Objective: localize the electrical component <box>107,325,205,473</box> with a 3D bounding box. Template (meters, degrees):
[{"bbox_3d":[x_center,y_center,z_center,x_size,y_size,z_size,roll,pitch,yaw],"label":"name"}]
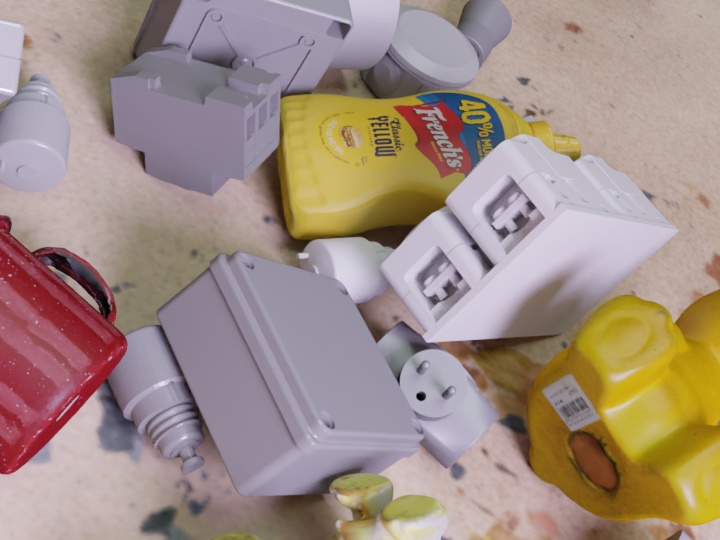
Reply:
[{"bbox_3d":[-0.098,0.063,0.530,0.040,0.040,0.078,-10,60,-39],"label":"electrical component"}]

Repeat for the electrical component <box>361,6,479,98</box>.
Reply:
[{"bbox_3d":[0.044,-0.155,0.807,0.080,0.051,0.080,18,46,-20],"label":"electrical component"}]

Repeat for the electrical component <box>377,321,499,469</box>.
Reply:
[{"bbox_3d":[0.038,0.065,0.594,0.077,0.079,0.044,44,76,8],"label":"electrical component"}]

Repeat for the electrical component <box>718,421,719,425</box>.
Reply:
[{"bbox_3d":[0.282,0.103,0.732,0.062,0.061,0.096,28,43,-10],"label":"electrical component"}]

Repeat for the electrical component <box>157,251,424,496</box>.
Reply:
[{"bbox_3d":[-0.033,0.054,0.543,0.109,0.056,0.108,18,39,-59],"label":"electrical component"}]

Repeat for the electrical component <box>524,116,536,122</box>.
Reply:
[{"bbox_3d":[0.097,-0.065,0.756,0.096,0.061,0.061,-19,66,-42],"label":"electrical component"}]

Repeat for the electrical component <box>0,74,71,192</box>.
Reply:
[{"bbox_3d":[-0.182,-0.079,0.600,0.040,0.040,0.078,14,47,-23],"label":"electrical component"}]

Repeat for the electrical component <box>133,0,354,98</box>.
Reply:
[{"bbox_3d":[-0.076,-0.150,0.682,0.109,0.108,0.056,9,52,-27],"label":"electrical component"}]

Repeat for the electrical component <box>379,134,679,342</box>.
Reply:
[{"bbox_3d":[0.104,-0.016,0.646,0.186,0.105,0.060,3,46,-57],"label":"electrical component"}]

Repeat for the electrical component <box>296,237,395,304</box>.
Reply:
[{"bbox_3d":[0.000,0.000,0.651,0.078,0.040,0.040,-5,57,-36],"label":"electrical component"}]

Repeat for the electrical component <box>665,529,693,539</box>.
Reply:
[{"bbox_3d":[0.162,0.191,0.583,0.056,0.050,0.089,43,43,6],"label":"electrical component"}]

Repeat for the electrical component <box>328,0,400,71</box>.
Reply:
[{"bbox_3d":[-0.027,-0.193,0.756,0.060,0.108,0.108,-10,60,-32],"label":"electrical component"}]

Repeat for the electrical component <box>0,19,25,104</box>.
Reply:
[{"bbox_3d":[-0.215,-0.092,0.572,0.047,0.083,0.075,8,88,-29],"label":"electrical component"}]

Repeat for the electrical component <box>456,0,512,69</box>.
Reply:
[{"bbox_3d":[0.094,-0.190,0.879,0.044,0.044,0.065,35,47,-3],"label":"electrical component"}]
